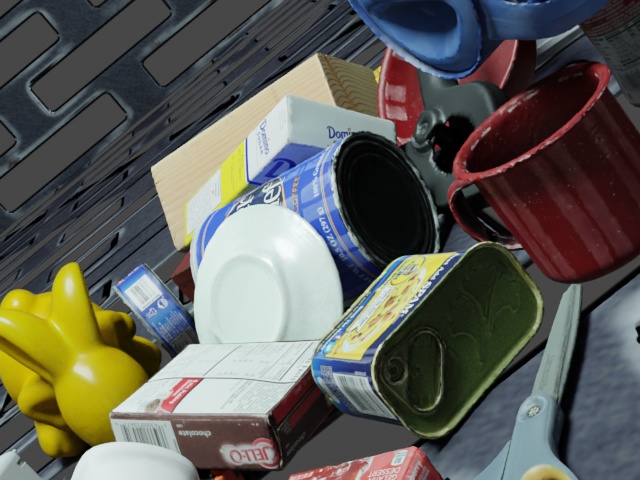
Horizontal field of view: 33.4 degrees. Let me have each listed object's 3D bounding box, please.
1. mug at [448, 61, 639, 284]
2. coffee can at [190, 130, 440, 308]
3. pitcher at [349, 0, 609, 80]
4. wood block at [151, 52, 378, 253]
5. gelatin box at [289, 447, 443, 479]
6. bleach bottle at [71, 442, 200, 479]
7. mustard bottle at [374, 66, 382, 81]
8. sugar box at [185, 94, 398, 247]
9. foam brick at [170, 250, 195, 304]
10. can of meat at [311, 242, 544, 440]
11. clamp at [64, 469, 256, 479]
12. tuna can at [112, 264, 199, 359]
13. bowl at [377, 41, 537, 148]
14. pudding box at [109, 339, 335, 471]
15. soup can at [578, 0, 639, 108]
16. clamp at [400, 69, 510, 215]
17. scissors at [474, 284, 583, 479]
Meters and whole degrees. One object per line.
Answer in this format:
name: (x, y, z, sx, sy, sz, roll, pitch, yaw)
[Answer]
mug: (0.121, -0.028, 0.560, 0.117, 0.081, 0.093, -27, 21, 37)
coffee can: (-0.005, 0.001, 0.721, 0.141, 0.102, 0.102, -26, 21, 38)
pitcher: (0.130, -0.208, 0.601, 0.242, 0.149, 0.145, -41, 2, -13)
wood block: (-0.041, -0.070, 0.953, 0.206, 0.091, 0.090, -29, -19, 31)
gelatin box: (0.007, 0.134, 0.476, 0.089, 0.030, 0.073, -24, 23, 43)
bleach bottle: (-0.069, 0.173, 0.440, 0.251, 0.068, 0.102, -150, 74, -71)
mustard bottle: (0.039, -0.118, 1.017, 0.192, 0.058, 0.096, -36, 18, 13)
sugar box: (-0.026, -0.039, 0.805, 0.177, 0.093, 0.048, -38, 48, 52)
foam brick: (-0.079, 0.022, 0.915, 0.078, 0.053, 0.051, -27, 21, 37)
can of meat: (0.052, 0.050, 0.554, 0.102, 0.057, 0.084, -45, 15, -20)
clamp: (-0.083, 0.132, 0.664, 0.172, 0.039, 0.120, -4, 38, 51)
tuna can: (-0.128, 0.061, 0.865, 0.033, 0.086, 0.086, -41, 16, -10)
bowl: (0.114, -0.132, 0.823, 0.162, 0.055, 0.162, -30, 52, 47)
pudding box: (-0.051, 0.093, 0.615, 0.114, 0.039, 0.089, -4, 20, 30)
soup can: (0.194, -0.141, 0.661, 0.068, 0.102, 0.068, -36, 17, 13)
clamp: (0.087, -0.084, 0.756, 0.210, 0.036, 0.164, 29, 102, 60)
scissors: (0.079, 0.091, 0.461, 0.096, 0.016, 0.201, -33, 18, 22)
